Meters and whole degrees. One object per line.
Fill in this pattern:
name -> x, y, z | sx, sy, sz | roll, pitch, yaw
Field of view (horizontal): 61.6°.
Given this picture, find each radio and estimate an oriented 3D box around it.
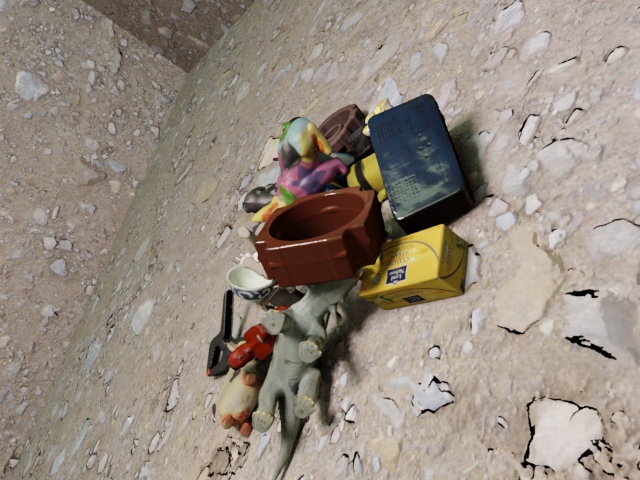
radio -> 0.172, -0.135, 0.932 | 0.131, 0.073, 0.230 | -23, 59, 19

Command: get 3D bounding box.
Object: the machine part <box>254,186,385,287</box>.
machine part -> 0.004, -0.007, 0.924 | 0.201, 0.087, 0.201 | -9, 25, 19

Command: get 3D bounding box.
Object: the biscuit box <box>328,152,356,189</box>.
biscuit box -> 0.007, -0.164, 1.226 | 0.203, 0.062, 0.059 | 18, 51, 44

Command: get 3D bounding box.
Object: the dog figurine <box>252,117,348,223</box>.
dog figurine -> -0.061, -0.114, 1.079 | 0.219, 0.191, 0.109 | -44, 34, -4

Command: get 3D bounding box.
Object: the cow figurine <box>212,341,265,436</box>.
cow figurine -> -0.161, 0.290, 1.120 | 0.127, 0.085, 0.195 | 9, 71, 52

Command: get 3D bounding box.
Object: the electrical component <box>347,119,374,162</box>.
electrical component -> 0.099, -0.206, 1.153 | 0.048, 0.074, 0.119 | -38, 46, 25

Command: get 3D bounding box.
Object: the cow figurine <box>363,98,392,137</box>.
cow figurine -> 0.151, -0.246, 1.143 | 0.068, 0.098, 0.167 | -46, 13, 29

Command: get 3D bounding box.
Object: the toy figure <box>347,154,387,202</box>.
toy figure -> 0.132, -0.148, 1.065 | 0.180, 0.089, 0.082 | -33, 31, 42

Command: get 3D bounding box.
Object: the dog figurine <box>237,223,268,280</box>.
dog figurine -> -0.109, 0.025, 1.289 | 0.190, 0.121, 0.172 | 34, -135, -83

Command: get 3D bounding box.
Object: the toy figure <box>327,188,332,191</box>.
toy figure -> -0.015, -0.066, 1.247 | 0.154, 0.064, 0.057 | -58, -8, -8

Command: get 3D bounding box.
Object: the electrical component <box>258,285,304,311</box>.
electrical component -> -0.080, 0.126, 1.140 | 0.102, 0.078, 0.045 | -43, 15, 22

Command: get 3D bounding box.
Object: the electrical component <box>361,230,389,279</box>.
electrical component -> 0.061, 0.017, 1.055 | 0.134, 0.058, 0.115 | -58, 27, 2

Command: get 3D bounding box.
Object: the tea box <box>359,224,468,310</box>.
tea box -> 0.150, 0.048, 0.879 | 0.170, 0.068, 0.098 | -22, 45, 46

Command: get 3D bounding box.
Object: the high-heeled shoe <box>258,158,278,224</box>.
high-heeled shoe -> -0.079, -0.124, 1.418 | 0.145, 0.086, 0.248 | 6, 86, 25

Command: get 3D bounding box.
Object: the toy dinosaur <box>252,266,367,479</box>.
toy dinosaur -> -0.036, 0.209, 0.954 | 0.192, 0.131, 0.404 | -37, -36, -70

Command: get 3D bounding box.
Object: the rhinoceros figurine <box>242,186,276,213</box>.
rhinoceros figurine -> -0.098, -0.098, 1.331 | 0.191, 0.112, 0.073 | 2, 95, 18

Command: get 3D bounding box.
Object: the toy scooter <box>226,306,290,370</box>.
toy scooter -> -0.097, 0.182, 1.045 | 0.184, 0.075, 0.135 | -34, -9, -32

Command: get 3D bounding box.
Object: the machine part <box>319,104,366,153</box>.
machine part -> 0.040, -0.252, 1.316 | 0.179, 0.056, 0.179 | -37, 28, 24
